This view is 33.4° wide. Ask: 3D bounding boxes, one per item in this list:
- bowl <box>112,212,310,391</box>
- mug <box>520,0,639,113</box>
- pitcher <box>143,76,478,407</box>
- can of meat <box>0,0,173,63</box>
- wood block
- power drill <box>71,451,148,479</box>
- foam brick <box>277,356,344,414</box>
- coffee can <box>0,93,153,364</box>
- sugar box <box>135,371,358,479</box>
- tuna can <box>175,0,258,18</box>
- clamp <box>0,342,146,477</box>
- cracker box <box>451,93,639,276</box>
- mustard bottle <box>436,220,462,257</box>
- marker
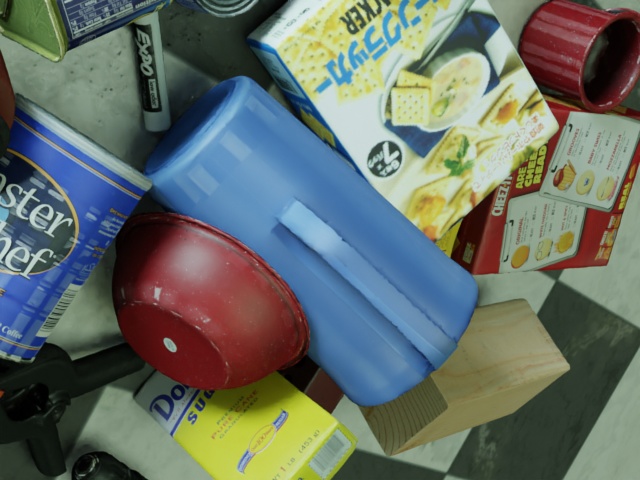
[{"bbox_3d":[-0.090,0.056,0.755,0.055,0.162,0.162,-56,141,-35],"label":"bowl"},{"bbox_3d":[0.248,-0.180,0.986,0.117,0.082,0.093,-40,134,-17],"label":"mug"},{"bbox_3d":[-0.005,0.001,0.767,0.242,0.149,0.145,44,42,-20],"label":"pitcher"},{"bbox_3d":[-0.147,-0.156,0.636,0.083,0.102,0.057,-32,130,-27],"label":"can of meat"},{"bbox_3d":[0.132,0.125,1.012,0.205,0.090,0.091,-6,148,-47],"label":"wood block"},{"bbox_3d":[-0.194,0.274,0.864,0.187,0.057,0.184,-45,136,-13],"label":"power drill"},{"bbox_3d":[-0.005,0.113,0.946,0.051,0.053,0.078,33,89,-46],"label":"foam brick"},{"bbox_3d":[-0.188,-0.007,0.680,0.102,0.103,0.140,35,89,-46],"label":"coffee can"},{"bbox_3d":[-0.062,0.138,0.820,0.093,0.176,0.048,-48,137,-12],"label":"sugar box"},{"bbox_3d":[-0.070,-0.196,0.720,0.085,0.034,0.086,-26,126,-42],"label":"tuna can"},{"bbox_3d":[-0.190,0.106,0.762,0.120,0.039,0.171,-55,159,-12],"label":"clamp"},{"bbox_3d":[0.217,-0.057,1.036,0.213,0.072,0.164,-2,113,-40],"label":"cracker box"},{"bbox_3d":[0.088,-0.025,0.948,0.096,0.058,0.192,-3,115,-40],"label":"mustard bottle"},{"bbox_3d":[-0.117,-0.133,0.733,0.020,0.020,0.121,-23,126,-31],"label":"marker"}]
